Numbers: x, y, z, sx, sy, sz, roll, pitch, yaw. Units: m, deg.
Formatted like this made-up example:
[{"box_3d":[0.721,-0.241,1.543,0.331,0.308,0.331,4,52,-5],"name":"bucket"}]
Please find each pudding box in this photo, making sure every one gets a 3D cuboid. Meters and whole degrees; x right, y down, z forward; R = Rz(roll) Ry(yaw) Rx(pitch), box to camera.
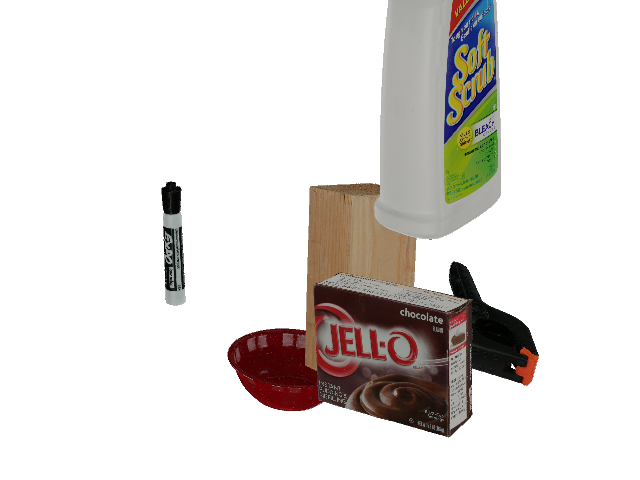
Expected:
[{"box_3d":[0.049,0.076,0.737,0.114,0.090,0.039,9,21,34],"name":"pudding box"}]

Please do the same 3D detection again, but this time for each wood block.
[{"box_3d":[0.044,0.044,1.184,0.090,0.206,0.091,-5,12,-33],"name":"wood block"}]

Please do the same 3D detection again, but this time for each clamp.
[{"box_3d":[0.138,0.071,0.973,0.120,0.039,0.172,-27,45,-36],"name":"clamp"}]

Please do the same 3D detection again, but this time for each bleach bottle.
[{"box_3d":[0.081,-0.133,0.741,0.068,0.251,0.102,21,37,39],"name":"bleach bottle"}]

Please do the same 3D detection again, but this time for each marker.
[{"box_3d":[-0.139,0.003,1.005,0.020,0.121,0.020,1,22,0],"name":"marker"}]

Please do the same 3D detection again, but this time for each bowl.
[{"box_3d":[-0.038,0.170,1.355,0.162,0.055,0.162,4,21,-2],"name":"bowl"}]
